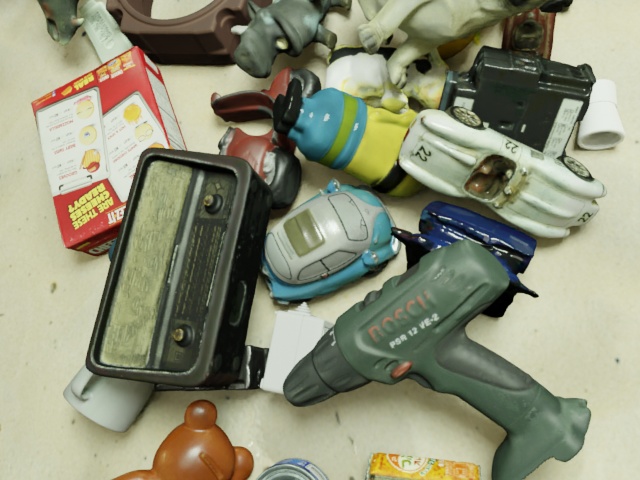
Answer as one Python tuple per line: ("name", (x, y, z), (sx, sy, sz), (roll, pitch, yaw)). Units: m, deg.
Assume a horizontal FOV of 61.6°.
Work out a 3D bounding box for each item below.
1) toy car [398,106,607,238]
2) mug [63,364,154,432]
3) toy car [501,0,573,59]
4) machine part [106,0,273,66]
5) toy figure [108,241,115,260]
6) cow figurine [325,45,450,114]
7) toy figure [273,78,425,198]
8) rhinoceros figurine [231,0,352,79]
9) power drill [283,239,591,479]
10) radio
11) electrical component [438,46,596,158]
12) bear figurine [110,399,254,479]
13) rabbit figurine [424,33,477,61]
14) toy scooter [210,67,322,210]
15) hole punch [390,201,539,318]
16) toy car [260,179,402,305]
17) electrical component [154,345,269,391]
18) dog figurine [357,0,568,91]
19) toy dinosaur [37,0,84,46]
("toy car", (0.175, -0.062, 0.517), (0.202, 0.073, 0.056), (24, 40, -4))
("mug", (-0.222, 0.141, 0.593), (0.081, 0.109, 0.107), (26, 71, 24))
("toy car", (0.230, -0.224, 0.595), (0.089, 0.053, 0.202), (9, 80, 19))
("machine part", (-0.166, -0.338, 0.704), (0.201, 0.087, 0.201), (7, 80, 15))
("toy figure", (-0.182, 0.051, 0.622), (0.155, 0.064, 0.058), (37, 86, 19))
("cow figurine", (0.087, -0.182, 0.614), (0.168, 0.068, 0.098), (2, 71, 14))
("toy figure", (0.038, -0.104, 0.570), (0.180, 0.082, 0.089), (14, 92, -20))
("rhinoceros figurine", (-0.034, -0.265, 0.629), (0.112, 0.073, 0.190), (12, 58, 24))
("power drill", (0.104, 0.126, 0.470), (0.207, 0.086, 0.232), (43, 111, 8))
("radio", (-0.132, 0.029, 0.536), (0.131, 0.073, 0.229), (6, 78, 17))
("electrical component", (0.187, -0.127, 0.539), (0.134, 0.114, 0.058), (13, 37, 6))
("bear figurine", (-0.178, 0.256, 0.557), (0.196, 0.120, 0.132), (-45, 24, -26))
("rabbit figurine", (0.148, -0.292, 0.597), (0.163, 0.122, 0.173), (6, 103, 48))
("toy scooter", (-0.080, -0.123, 0.635), (0.135, 0.075, 0.184), (10, 76, 16))
("hole punch", (0.151, 0.007, 0.528), (0.142, 0.115, 0.092), (28, 76, 18))
("toy car", (-0.001, -0.002, 0.571), (0.162, 0.103, 0.109), (-26, 71, 5))
("electrical component", (-0.116, 0.139, 0.581), (0.119, 0.074, 0.047), (-4, 74, 17))
("dog figurine", (0.125, -0.258, 0.506), (0.191, 0.121, 0.172), (-24, 78, 23))
("toy dinosaur", (-0.338, -0.465, 0.734), (0.192, 0.131, 0.405), (-2, 65, 23))
